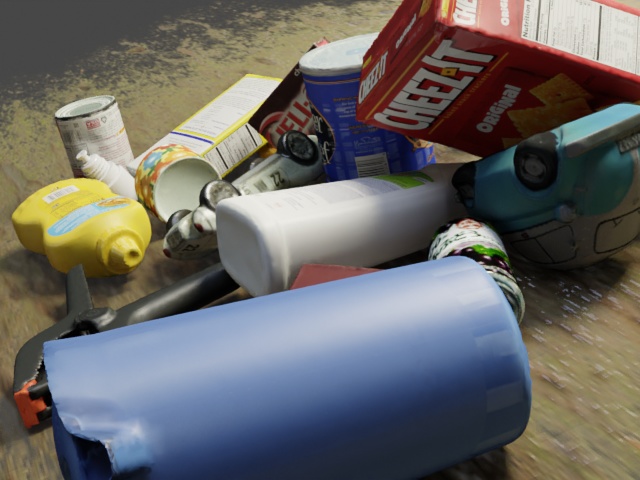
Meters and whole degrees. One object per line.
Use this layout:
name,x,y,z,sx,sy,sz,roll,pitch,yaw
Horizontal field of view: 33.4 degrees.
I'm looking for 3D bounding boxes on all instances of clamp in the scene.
clamp,-0.173,0.068,0.809,0.165,0.036,0.209,0,27,30

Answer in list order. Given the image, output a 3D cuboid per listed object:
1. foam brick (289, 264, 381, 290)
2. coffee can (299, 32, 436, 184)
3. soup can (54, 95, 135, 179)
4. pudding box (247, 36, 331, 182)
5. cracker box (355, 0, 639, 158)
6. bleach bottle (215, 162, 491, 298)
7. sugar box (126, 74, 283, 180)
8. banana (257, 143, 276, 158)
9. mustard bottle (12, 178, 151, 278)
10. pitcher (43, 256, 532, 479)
foam brick,0.019,0.053,0.699,0.078,0.053,0.051,3,52,35
coffee can,0.046,-0.102,0.949,0.103,0.140,0.103,-11,23,5
soup can,-0.235,-0.095,1.135,0.068,0.102,0.068,-12,23,5
pudding box,-0.002,-0.126,1.034,0.114,0.090,0.039,-46,5,27
cracker box,0.155,-0.121,0.812,0.213,0.072,0.164,14,-23,-14
bleach bottle,0.051,-0.018,0.831,0.250,0.068,0.103,-13,21,-24
sugar box,-0.108,-0.105,1.116,0.176,0.048,0.093,-42,32,-19
banana,-0.025,-0.138,1.202,0.070,0.037,0.197,5,29,37
mustard bottle,-0.208,-0.007,0.975,0.096,0.058,0.192,-25,25,-25
pitcher,-0.019,0.090,0.580,0.242,0.145,0.149,-14,36,-12
